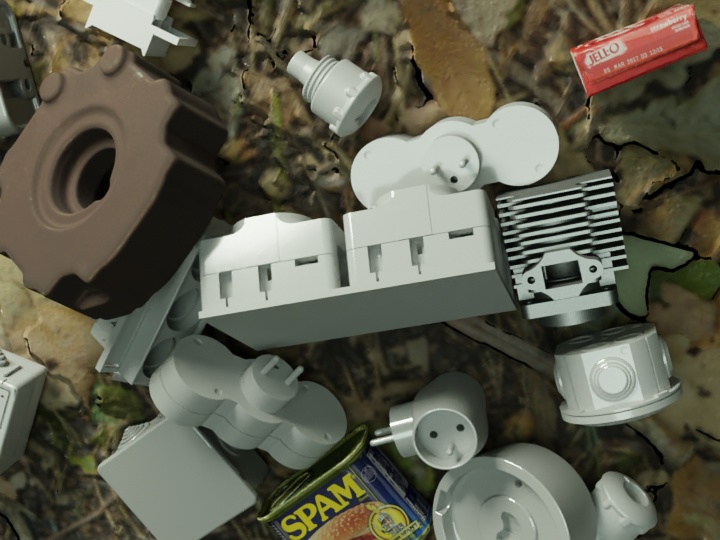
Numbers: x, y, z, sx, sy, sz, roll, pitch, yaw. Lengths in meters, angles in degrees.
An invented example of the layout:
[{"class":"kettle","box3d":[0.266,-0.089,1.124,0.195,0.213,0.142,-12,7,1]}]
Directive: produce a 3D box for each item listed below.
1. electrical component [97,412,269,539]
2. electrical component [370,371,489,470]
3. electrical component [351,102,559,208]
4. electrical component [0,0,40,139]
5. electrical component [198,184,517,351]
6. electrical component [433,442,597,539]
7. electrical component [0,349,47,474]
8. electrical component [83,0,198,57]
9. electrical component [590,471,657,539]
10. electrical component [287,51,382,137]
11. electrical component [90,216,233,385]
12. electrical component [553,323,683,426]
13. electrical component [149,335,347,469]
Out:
[{"class":"electrical component","box3d":[-0.128,0.147,0.793,0.100,0.048,0.099,-36,99,20]},{"class":"electrical component","box3d":[0.045,0.107,0.743,0.079,0.077,0.043,-17,99,14]},{"class":"electrical component","box3d":[0.061,-0.071,0.702,0.138,0.073,0.052,-12,100,13]},{"class":"electrical component","box3d":[-0.272,-0.138,0.759,0.059,0.053,0.095,-12,100,13]},{"class":"electrical component","box3d":[0.000,0.000,0.705,0.186,0.105,0.060,-10,73,12]},{"class":"electrical component","box3d":[0.112,0.172,0.746,0.108,0.060,0.108,10,106,37]},{"class":"electrical component","box3d":[-0.279,0.098,0.810,0.062,0.061,0.096,21,105,5]},{"class":"electrical component","box3d":[-0.148,-0.184,0.733,0.081,0.042,0.063,26,102,3]},{"class":"electrical component","box3d":[0.173,0.175,0.754,0.048,0.048,0.062,38,116,0]},{"class":"electrical component","box3d":[-0.020,-0.123,0.722,0.062,0.048,0.048,36,106,9]},{"class":"electrical component","box3d":[-0.138,0.013,0.760,0.063,0.079,0.121,39,109,31]},{"class":"electrical component","box3d":[0.168,0.069,0.712,0.080,0.080,0.051,-14,94,13]},{"class":"electrical component","box3d":[-0.067,0.084,0.742,0.138,0.052,0.073,26,129,-23]}]
